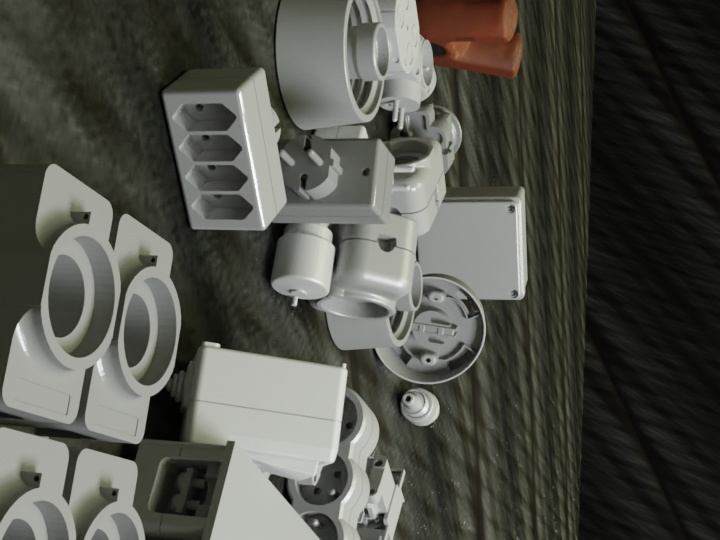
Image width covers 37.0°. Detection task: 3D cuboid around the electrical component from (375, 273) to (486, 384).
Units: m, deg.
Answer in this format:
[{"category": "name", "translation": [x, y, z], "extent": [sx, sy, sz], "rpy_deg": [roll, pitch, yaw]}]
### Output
[{"category": "electrical component", "translation": [0.065, 0.051, 0.975], "extent": [0.064, 0.099, 0.099], "rpy_deg": [-40, 129, -75]}]

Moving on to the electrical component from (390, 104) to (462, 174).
[{"category": "electrical component", "translation": [0.064, -0.123, 1.017], "extent": [0.057, 0.058, 0.078], "rpy_deg": [-55, 143, -56]}]

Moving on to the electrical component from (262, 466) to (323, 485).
[{"category": "electrical component", "translation": [-0.052, 0.103, 0.659], "extent": [0.081, 0.064, 0.042], "rpy_deg": [-62, 148, -54]}]

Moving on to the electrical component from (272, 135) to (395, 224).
[{"category": "electrical component", "translation": [-0.029, -0.062, 0.684], "extent": [0.076, 0.083, 0.047], "rpy_deg": [41, 53, -68]}]

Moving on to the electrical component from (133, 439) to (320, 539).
[{"category": "electrical component", "translation": [-0.077, 0.177, 0.589], "extent": [0.186, 0.060, 0.105], "rpy_deg": [65, 31, -55]}]

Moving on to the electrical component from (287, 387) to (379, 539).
[{"category": "electrical component", "translation": [-0.018, 0.161, 0.788], "extent": [0.073, 0.052, 0.138], "rpy_deg": [58, 38, -60]}]

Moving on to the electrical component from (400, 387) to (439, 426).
[{"category": "electrical component", "translation": [0.055, 0.131, 1.047], "extent": [0.061, 0.035, 0.035], "rpy_deg": [43, 51, -64]}]

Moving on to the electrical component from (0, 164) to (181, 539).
[{"category": "electrical component", "translation": [-0.128, 0.063, 0.418], "extent": [0.105, 0.060, 0.186], "rpy_deg": [45, 49, -66]}]

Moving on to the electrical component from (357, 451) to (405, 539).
[{"category": "electrical component", "translation": [0.006, 0.187, 0.885], "extent": [0.081, 0.042, 0.063], "rpy_deg": [-69, 153, -47]}]

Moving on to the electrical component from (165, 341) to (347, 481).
[{"category": "electrical component", "translation": [-0.061, 0.079, 0.589], "extent": [0.061, 0.096, 0.061], "rpy_deg": [133, -34, -71]}]

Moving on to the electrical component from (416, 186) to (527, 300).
[{"category": "electrical component", "translation": [0.114, -0.028, 1.098], "extent": [0.056, 0.109, 0.108], "rpy_deg": [-54, 142, -65]}]

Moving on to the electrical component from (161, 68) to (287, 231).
[{"category": "electrical component", "translation": [-0.069, -0.076, 0.614], "extent": [0.075, 0.047, 0.083], "rpy_deg": [-60, 147, -56]}]

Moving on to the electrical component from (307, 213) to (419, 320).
[{"category": "electrical component", "translation": [0.000, 0.000, 0.771], "extent": [0.095, 0.054, 0.059], "rpy_deg": [145, -45, -64]}]

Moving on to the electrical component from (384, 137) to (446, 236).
[{"category": "electrical component", "translation": [0.040, -0.078, 0.950], "extent": [0.095, 0.054, 0.059], "rpy_deg": [-63, 149, -54]}]

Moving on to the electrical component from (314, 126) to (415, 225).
[{"category": "electrical component", "translation": [0.002, -0.067, 0.790], "extent": [0.047, 0.077, 0.065], "rpy_deg": [71, 27, -48]}]

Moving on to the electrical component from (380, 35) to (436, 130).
[{"category": "electrical component", "translation": [0.037, -0.164, 0.948], "extent": [0.077, 0.044, 0.079], "rpy_deg": [39, 54, -68]}]

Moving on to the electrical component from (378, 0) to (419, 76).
[{"category": "electrical component", "translation": [0.014, -0.193, 0.863], "extent": [0.080, 0.051, 0.080], "rpy_deg": [2, 90, -72]}]

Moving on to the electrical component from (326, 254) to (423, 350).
[{"category": "electrical component", "translation": [0.017, 0.012, 0.873], "extent": [0.108, 0.060, 0.108], "rpy_deg": [1, 90, -72]}]

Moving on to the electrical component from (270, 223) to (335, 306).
[{"category": "electrical component", "translation": [-0.037, -0.016, 0.734], "extent": [0.040, 0.040, 0.078], "rpy_deg": [56, 38, -61]}]

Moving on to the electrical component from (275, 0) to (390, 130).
[{"category": "electrical component", "translation": [-0.012, -0.154, 0.766], "extent": [0.108, 0.060, 0.108], "rpy_deg": [1, 90, -72]}]
